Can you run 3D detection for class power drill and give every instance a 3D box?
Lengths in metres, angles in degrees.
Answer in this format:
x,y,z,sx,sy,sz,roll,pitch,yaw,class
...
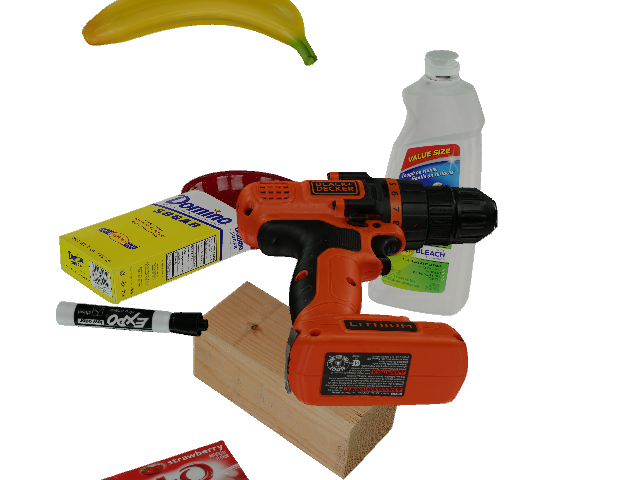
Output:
x,y,z,sx,sy,sz,roll,pitch,yaw,class
0.040,0.023,0.691,0.184,0.057,0.187,-1,36,-6,power drill

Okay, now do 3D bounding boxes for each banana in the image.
x,y,z,sx,sy,sz,roll,pitch,yaw,class
-0.099,-0.190,0.902,0.198,0.069,0.037,4,-33,0,banana

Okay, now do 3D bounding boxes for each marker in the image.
x,y,z,sx,sy,sz,roll,pitch,yaw,class
-0.147,0.061,0.833,0.121,0.020,0.020,4,1,11,marker

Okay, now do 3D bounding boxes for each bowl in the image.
x,y,z,sx,sy,sz,roll,pitch,yaw,class
-0.093,-0.032,1.320,0.162,0.055,0.162,4,25,-2,bowl

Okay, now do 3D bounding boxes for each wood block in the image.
x,y,z,sx,sy,sz,roll,pitch,yaw,class
-0.027,0.143,1.122,0.206,0.090,0.090,31,48,25,wood block

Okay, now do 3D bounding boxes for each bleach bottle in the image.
x,y,z,sx,sy,sz,roll,pitch,yaw,class
0.100,-0.055,1.007,0.103,0.251,0.068,11,29,19,bleach bottle

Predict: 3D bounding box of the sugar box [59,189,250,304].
x,y,z,sx,sy,sz,roll,pitch,yaw,class
-0.165,0.002,1.085,0.093,0.048,0.175,28,39,36,sugar box

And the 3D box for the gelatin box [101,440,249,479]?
x,y,z,sx,sy,sz,roll,pitch,yaw,class
-0.079,0.148,0.572,0.089,0.030,0.073,-14,27,-21,gelatin box
